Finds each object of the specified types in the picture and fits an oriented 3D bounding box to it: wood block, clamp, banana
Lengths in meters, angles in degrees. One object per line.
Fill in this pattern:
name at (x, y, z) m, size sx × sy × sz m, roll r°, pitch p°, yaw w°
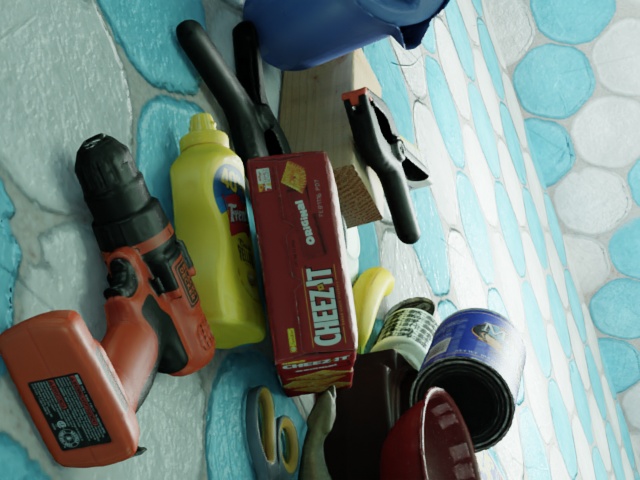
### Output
wood block at (0.012, -0.115, 1.164) m, size 0.090 × 0.090 × 0.206 m, roll 55°, pitch 27°, yaw -43°
clamp at (-0.070, -0.118, 1.018) m, size 0.164 × 0.036 × 0.210 m, roll -14°, pitch 86°, yaw -70°
banana at (0.057, 0.070, 1.237) m, size 0.197 × 0.037 × 0.070 m, roll -57°, pitch 157°, yaw -61°
clamp at (0.073, -0.092, 1.116) m, size 0.120 × 0.039 × 0.171 m, roll -75°, pitch 145°, yaw -57°

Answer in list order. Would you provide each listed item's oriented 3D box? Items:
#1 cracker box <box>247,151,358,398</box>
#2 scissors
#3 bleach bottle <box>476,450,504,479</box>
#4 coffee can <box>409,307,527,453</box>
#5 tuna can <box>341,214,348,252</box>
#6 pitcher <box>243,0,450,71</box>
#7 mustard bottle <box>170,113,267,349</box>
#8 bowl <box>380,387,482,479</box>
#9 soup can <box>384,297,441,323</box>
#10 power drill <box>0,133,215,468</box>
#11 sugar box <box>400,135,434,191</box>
cracker box at (-0.013, 0.037, 0.905) m, size 0.214 × 0.072 × 0.164 m, roll 91°, pitch -10°, yaw -75°
scissors at (-0.035, 0.223, 0.890) m, size 0.096 × 0.016 × 0.202 m, roll 36°, pitch 44°, yaw -62°
bleach bottle at (0.179, 0.278, 1.267) m, size 0.251 × 0.068 × 0.102 m, roll 56°, pitch 22°, yaw -5°
coffee can at (0.153, 0.140, 1.084) m, size 0.140 × 0.103 × 0.103 m, roll -47°, pitch 120°, yaw -68°
tuna can at (-0.007, 0.001, 1.070) m, size 0.086 × 0.034 × 0.086 m, roll 5°, pitch 85°, yaw -56°
pitcher at (0.014, -0.254, 1.044) m, size 0.144 × 0.243 × 0.149 m, roll 29°, pitch 73°, yaw -22°
mustard bottle at (-0.086, -0.013, 0.862) m, size 0.096 × 0.058 × 0.191 m, roll 40°, pitch 38°, yaw -66°
bowl at (0.096, 0.215, 0.945) m, size 0.162 × 0.055 × 0.162 m, roll 49°, pitch 32°, yaw -47°
soup can at (0.129, 0.131, 1.336) m, size 0.068 × 0.069 × 0.102 m, roll -76°, pitch 146°, yaw -54°
power drill at (-0.134, 0.040, 0.688) m, size 0.187 × 0.057 × 0.184 m, roll -65°, pitch 136°, yaw -62°
sugar box at (0.070, -0.091, 1.302) m, size 0.176 × 0.093 × 0.048 m, roll 17°, pitch 61°, yaw -69°
